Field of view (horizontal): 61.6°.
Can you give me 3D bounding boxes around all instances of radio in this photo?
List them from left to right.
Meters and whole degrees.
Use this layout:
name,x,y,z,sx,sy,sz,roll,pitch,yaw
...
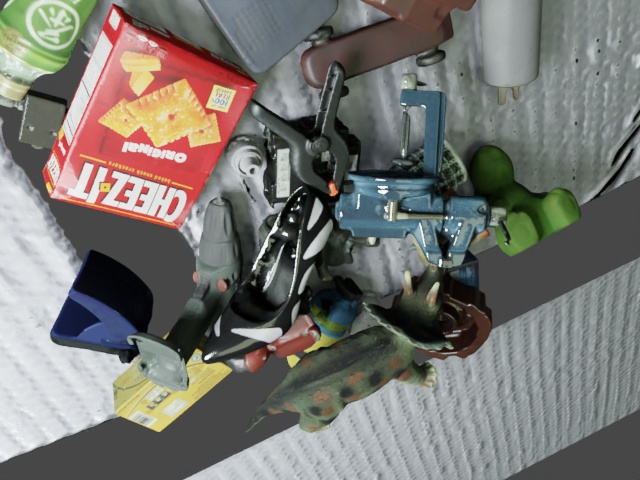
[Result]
name,x,y,z,sx,sy,sz,roll,pitch,yaw
radio,-0.085,-0.305,0.560,0.131,0.073,0.229,-36,130,2

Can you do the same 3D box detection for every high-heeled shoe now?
name,x,y,z,sx,sy,sz,roll,pitch,yaw
high-heeled shoe,-0.071,0.044,0.691,0.249,0.086,0.145,-44,142,-25

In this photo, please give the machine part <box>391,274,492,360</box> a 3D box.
name,x,y,z,sx,sy,sz,roll,pitch,yaw
machine part,0.209,0.134,0.938,0.180,0.056,0.179,11,133,13

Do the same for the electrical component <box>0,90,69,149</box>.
name,x,y,z,sx,sy,sz,roll,pitch,yaw
electrical component,-0.316,-0.134,0.612,0.094,0.021,0.063,12,118,-30

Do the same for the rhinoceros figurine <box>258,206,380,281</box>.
name,x,y,z,sx,sy,sz,roll,pitch,yaw
rhinoceros figurine,-0.002,-0.002,0.809,0.190,0.073,0.112,3,111,-22

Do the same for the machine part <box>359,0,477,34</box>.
name,x,y,z,sx,sy,sz,roll,pitch,yaw
machine part,0.109,-0.328,0.542,0.087,0.202,0.201,12,117,-33

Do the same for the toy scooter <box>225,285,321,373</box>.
name,x,y,z,sx,sy,sz,roll,pitch,yaw
toy scooter,-0.053,0.116,0.782,0.135,0.184,0.075,-13,120,20

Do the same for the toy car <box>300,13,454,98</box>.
name,x,y,z,sx,sy,sz,roll,pitch,yaw
toy car,0.071,-0.244,0.679,0.202,0.053,0.089,-23,111,-6

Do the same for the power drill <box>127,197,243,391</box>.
name,x,y,z,sx,sy,sz,roll,pitch,yaw
power drill,-0.170,0.081,0.726,0.086,0.207,0.231,12,132,8

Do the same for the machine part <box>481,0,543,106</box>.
name,x,y,z,sx,sy,sz,roll,pitch,yaw
machine part,0.251,-0.293,0.705,0.079,0.079,0.242,-21,127,-8

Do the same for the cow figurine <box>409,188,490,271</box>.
name,x,y,z,sx,sy,sz,roll,pitch,yaw
cow figurine,0.192,-0.002,0.838,0.127,0.085,0.194,-33,161,16

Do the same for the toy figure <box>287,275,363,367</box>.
name,x,y,z,sx,sy,sz,roll,pitch,yaw
toy figure,0.004,0.146,0.896,0.082,0.089,0.180,25,113,-28

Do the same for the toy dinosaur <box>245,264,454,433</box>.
name,x,y,z,sx,sy,sz,roll,pitch,yaw
toy dinosaur,0.035,0.185,0.769,0.405,0.131,0.192,-32,146,3

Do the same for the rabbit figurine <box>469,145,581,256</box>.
name,x,y,z,sx,sy,sz,roll,pitch,yaw
rabbit figurine,0.300,-0.071,0.846,0.121,0.170,0.159,-29,170,0

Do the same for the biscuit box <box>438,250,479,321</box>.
name,x,y,z,sx,sy,sz,roll,pitch,yaw
biscuit box,0.251,0.100,0.985,0.059,0.063,0.202,-20,127,-8

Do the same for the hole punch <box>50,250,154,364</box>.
name,x,y,z,sx,sy,sz,roll,pitch,yaw
hole punch,-0.280,0.083,0.714,0.116,0.142,0.092,17,111,-18

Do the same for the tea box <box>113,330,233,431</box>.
name,x,y,z,sx,sy,sz,roll,pitch,yaw
tea box,-0.236,0.217,0.858,0.169,0.068,0.098,-40,129,6

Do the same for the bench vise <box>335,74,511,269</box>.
name,x,y,z,sx,sy,sz,roll,pitch,yaw
bench vise,0.132,-0.087,0.687,0.224,0.129,0.240,5,102,18

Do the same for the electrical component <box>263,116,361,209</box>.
name,x,y,z,sx,sy,sz,roll,pitch,yaw
electrical component,-0.010,-0.107,0.737,0.134,0.058,0.114,-7,127,-19
